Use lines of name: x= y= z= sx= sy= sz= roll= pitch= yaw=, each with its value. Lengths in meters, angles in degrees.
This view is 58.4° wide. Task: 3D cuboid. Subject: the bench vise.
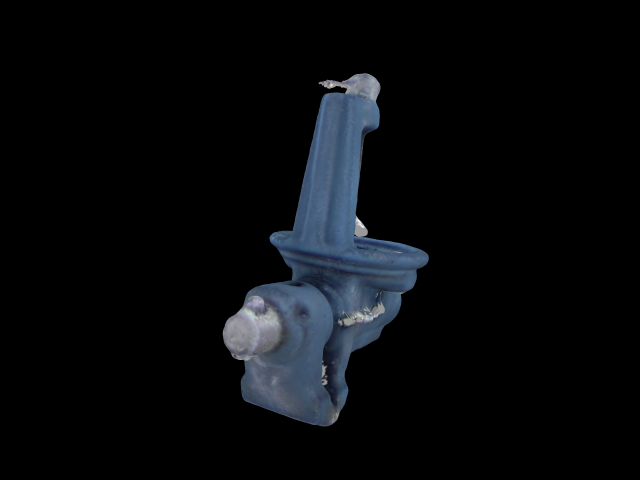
bench vise: x=0.015 y=0.002 z=0.398 sx=0.121 sy=0.220 sz=0.207 roll=3 pitch=20 yaw=9
